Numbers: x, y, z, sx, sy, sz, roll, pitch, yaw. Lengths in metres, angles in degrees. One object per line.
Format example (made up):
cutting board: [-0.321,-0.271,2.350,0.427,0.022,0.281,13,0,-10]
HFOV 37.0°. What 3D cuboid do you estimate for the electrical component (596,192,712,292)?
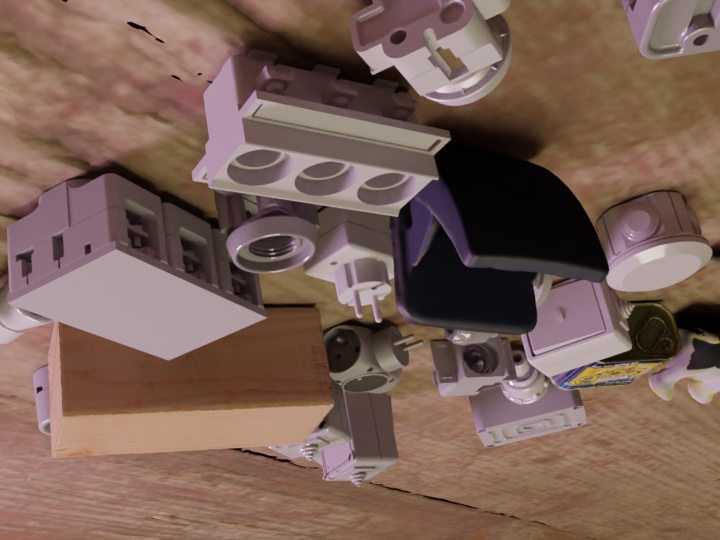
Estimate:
electrical component: [0.223,-0.020,0.824,0.080,0.051,0.080,-9,154,-4]

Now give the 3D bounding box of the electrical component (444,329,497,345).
electrical component: [0.105,0.046,0.929,0.061,0.035,0.035,-2,153,-24]

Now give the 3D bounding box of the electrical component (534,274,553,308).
electrical component: [0.108,0.002,0.816,0.057,0.058,0.078,8,148,-30]

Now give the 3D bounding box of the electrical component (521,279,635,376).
electrical component: [0.187,0.044,0.925,0.096,0.061,0.061,-22,152,21]

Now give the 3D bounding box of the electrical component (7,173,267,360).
electrical component: [-0.143,-0.001,0.703,0.089,0.061,0.150,-24,151,23]

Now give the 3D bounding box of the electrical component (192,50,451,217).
electrical component: [-0.023,-0.075,0.600,0.121,0.063,0.079,7,149,-32]

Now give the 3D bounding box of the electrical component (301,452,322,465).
electrical component: [-0.045,0.187,1.148,0.046,0.040,0.040,19,141,-36]

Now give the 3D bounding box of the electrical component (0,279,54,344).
electrical component: [-0.238,0.026,0.746,0.044,0.044,0.065,15,149,-42]

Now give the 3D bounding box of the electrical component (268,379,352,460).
electrical component: [-0.048,0.125,0.955,0.062,0.096,0.061,-19,153,16]

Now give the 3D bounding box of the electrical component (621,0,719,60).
electrical component: [0.180,-0.149,0.535,0.095,0.059,0.053,-10,154,-3]

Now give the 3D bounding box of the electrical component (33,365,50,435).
electrical component: [-0.244,0.109,0.901,0.055,0.047,0.055,-9,154,-4]

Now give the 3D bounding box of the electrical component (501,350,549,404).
electrical component: [0.157,0.099,1.046,0.048,0.048,0.062,-15,147,8]

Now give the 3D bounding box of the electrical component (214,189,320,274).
electrical component: [-0.057,-0.034,0.676,0.058,0.057,0.078,-25,151,27]

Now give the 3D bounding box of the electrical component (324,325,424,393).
electrical component: [0.017,0.073,0.936,0.079,0.044,0.077,-22,152,22]

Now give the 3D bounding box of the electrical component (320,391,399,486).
electrical component: [-0.001,0.165,1.056,0.061,0.096,0.062,7,149,-32]

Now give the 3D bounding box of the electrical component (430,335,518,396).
electrical component: [0.102,0.091,1.009,0.081,0.042,0.063,1,153,-21]

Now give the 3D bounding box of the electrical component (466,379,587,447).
electrical component: [0.172,0.135,1.109,0.113,0.057,0.078,-15,154,9]

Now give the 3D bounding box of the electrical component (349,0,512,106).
electrical component: [0.043,-0.119,0.545,0.078,0.058,0.057,-22,149,20]

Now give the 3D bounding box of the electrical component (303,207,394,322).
electrical component: [0.000,0.000,0.745,0.047,0.076,0.066,-31,148,35]
